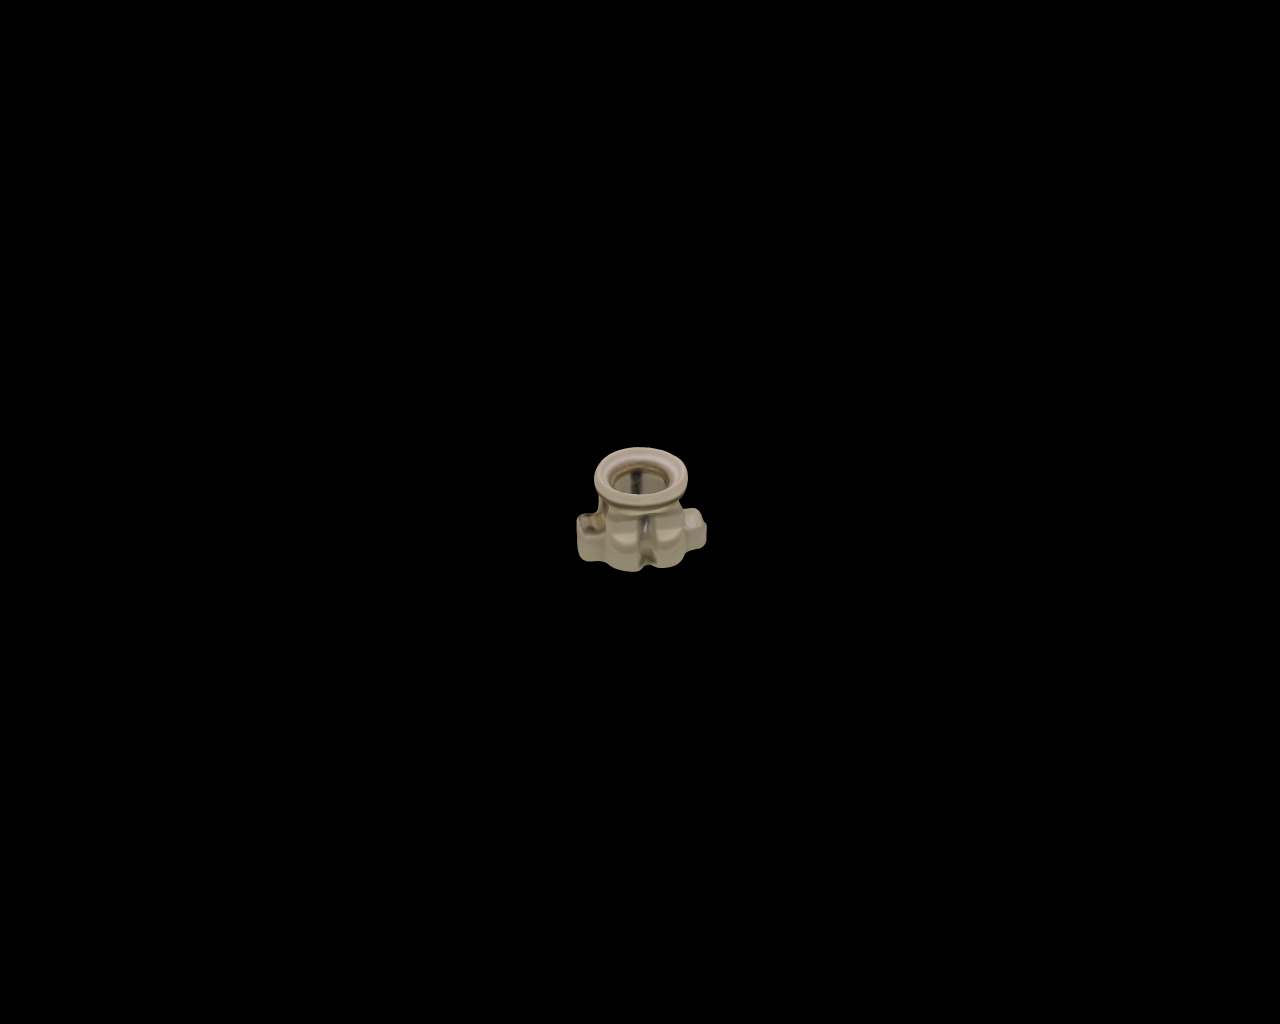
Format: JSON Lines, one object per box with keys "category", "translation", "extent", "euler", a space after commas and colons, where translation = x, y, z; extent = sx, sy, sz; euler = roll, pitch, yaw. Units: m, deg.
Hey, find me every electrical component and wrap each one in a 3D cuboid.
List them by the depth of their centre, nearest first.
{"category": "electrical component", "translation": [0.001, -0.003, 0.650], "extent": [0.078, 0.056, 0.058], "euler": [-5, 36, -7]}
